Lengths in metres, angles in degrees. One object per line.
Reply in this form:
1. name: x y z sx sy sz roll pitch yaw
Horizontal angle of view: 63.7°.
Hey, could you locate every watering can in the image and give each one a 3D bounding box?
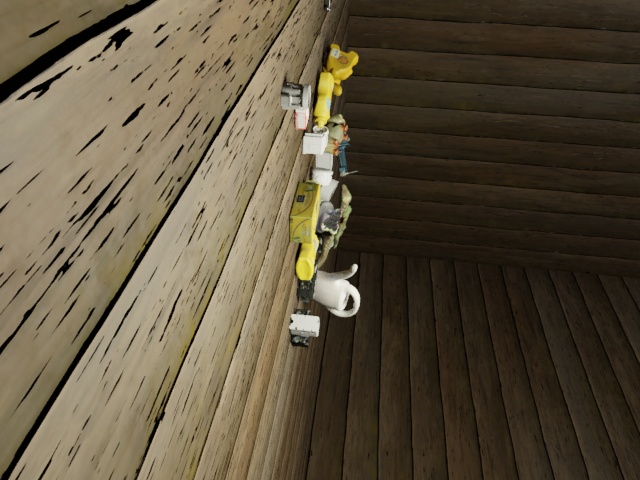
1. watering can: 0.042 0.164 1.872 0.339 0.225 0.106 90 25 -49

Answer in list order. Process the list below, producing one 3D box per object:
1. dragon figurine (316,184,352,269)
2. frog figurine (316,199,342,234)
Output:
1. dragon figurine: 0.053 -0.033 2.145 0.245 0.122 0.407 -95 -159 -80
2. frog figurine: 0.006 -0.103 2.041 0.162 0.123 0.134 42 -32 49
